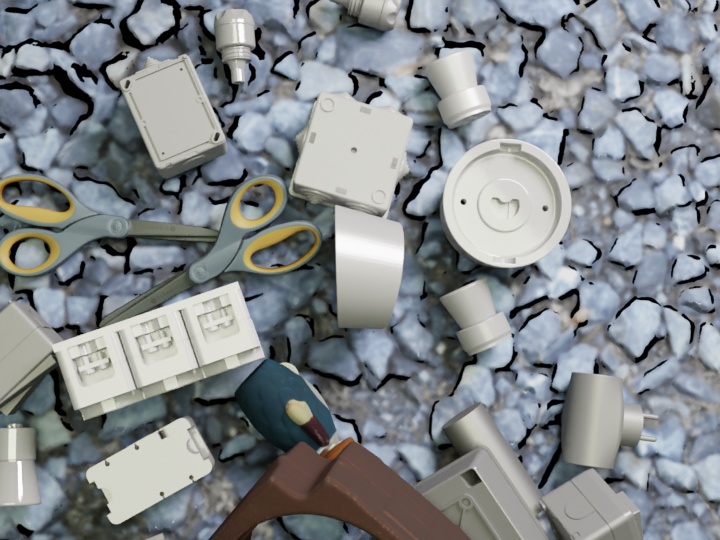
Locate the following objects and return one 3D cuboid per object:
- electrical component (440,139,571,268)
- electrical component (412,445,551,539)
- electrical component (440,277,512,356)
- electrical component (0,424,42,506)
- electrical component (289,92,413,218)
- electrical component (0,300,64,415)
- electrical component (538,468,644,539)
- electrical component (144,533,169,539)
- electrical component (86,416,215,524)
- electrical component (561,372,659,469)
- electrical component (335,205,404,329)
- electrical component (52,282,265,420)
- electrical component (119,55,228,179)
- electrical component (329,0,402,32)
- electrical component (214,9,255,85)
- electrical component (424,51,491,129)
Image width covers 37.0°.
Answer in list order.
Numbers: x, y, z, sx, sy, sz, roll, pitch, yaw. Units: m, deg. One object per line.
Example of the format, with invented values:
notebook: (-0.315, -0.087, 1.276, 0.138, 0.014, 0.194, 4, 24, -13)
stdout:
electrical component: (0.119, -0.052, 0.917, 0.108, 0.060, 0.108, 0, 84, -5)
electrical component: (0.084, 0.217, 0.871, 0.109, 0.056, 0.108, -35, 88, 20)
electrical component: (0.099, 0.039, 0.915, 0.045, 0.045, 0.055, -25, 87, -7)
electrical component: (-0.282, 0.158, 0.875, 0.044, 0.044, 0.065, -1, 80, -5)
electrical component: (-0.007, -0.097, 0.917, 0.100, 0.048, 0.099, 16, 83, -3)
electrical component: (-0.289, 0.079, 0.870, 0.096, 0.061, 0.061, -44, 89, -7)
electrical component: (0.198, 0.219, 0.884, 0.061, 0.061, 0.096, -30, 126, -7)
electrical component: (-0.166, 0.255, 0.861, 0.042, 0.081, 0.063, -19, 109, -6)
electrical component: (-0.168, 0.161, 0.876, 0.089, 0.055, 0.050, -29, 87, -7)
electrical component: (0.215, 0.130, 0.916, 0.079, 0.044, 0.077, 8, 84, -4)
electrical component: (0.000, 0.000, 0.884, 0.064, 0.099, 0.099, 9, 84, -10)
electrical component: (-0.158, 0.066, 0.868, 0.150, 0.089, 0.061, -19, 86, -6)
electrical component: (-0.158, -0.132, 0.902, 0.062, 0.061, 0.096, -24, 87, -6)
electrical component: (0.004, -0.232, 0.939, 0.061, 0.035, 0.035, 16, 83, 0)
electrical component: (-0.107, -0.191, 0.926, 0.035, 0.035, 0.061, -4, 87, -5)
electrical component: (0.085, -0.156, 0.933, 0.045, 0.045, 0.055, -20, 87, -6)
